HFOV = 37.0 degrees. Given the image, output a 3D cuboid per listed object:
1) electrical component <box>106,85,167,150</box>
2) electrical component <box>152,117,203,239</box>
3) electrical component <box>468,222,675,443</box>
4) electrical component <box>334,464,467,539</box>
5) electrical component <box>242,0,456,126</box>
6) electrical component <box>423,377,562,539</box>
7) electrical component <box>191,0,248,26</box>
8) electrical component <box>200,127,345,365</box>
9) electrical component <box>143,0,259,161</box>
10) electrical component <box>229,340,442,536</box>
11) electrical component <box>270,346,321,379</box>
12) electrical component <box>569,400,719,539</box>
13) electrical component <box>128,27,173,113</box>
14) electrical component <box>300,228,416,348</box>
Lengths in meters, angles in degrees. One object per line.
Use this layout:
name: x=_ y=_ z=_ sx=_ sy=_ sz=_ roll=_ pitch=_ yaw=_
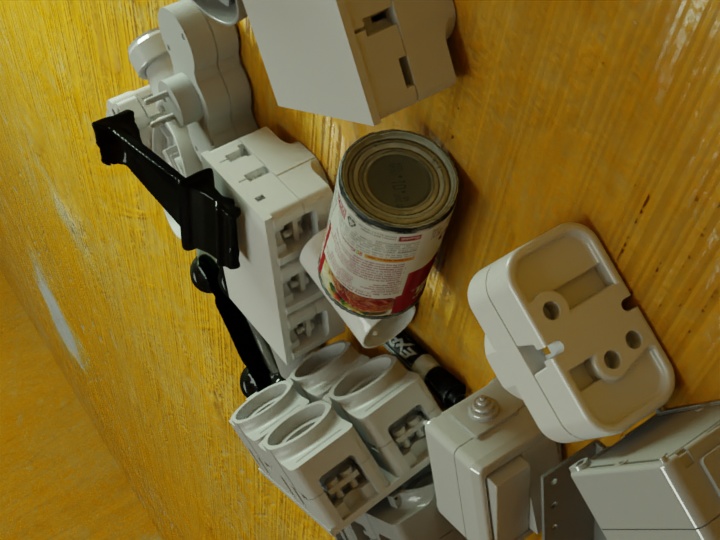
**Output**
electrical component: x=-0.184 y=-0.131 z=0.945 sx=0.058 sy=0.057 sz=0.078 roll=58 pitch=158 yaw=9
electrical component: x=-0.140 y=-0.083 z=0.894 sx=0.099 sy=0.064 sz=0.099 roll=48 pitch=154 yaw=32
electrical component: x=0.097 y=0.032 z=0.516 sx=0.095 sy=0.054 sz=0.059 roll=61 pitch=158 yaw=4
electrical component: x=0.037 y=0.160 z=0.753 sx=0.150 sy=0.089 sz=0.061 roll=-2 pitch=114 yaw=66
electrical component: x=-0.021 y=-0.173 z=0.527 sx=0.105 sy=0.060 sz=0.186 roll=24 pitch=137 yaw=57
electrical component: x=0.082 y=0.114 z=0.636 sx=0.061 sy=0.062 sz=0.096 roll=38 pitch=148 yaw=46
electrical component: x=-0.086 y=-0.204 z=0.663 sx=0.099 sy=0.064 sz=0.099 roll=44 pitch=163 yaw=17
electrical component: x=-0.058 y=-0.018 z=0.791 sx=0.089 sy=0.062 sz=0.150 roll=45 pitch=153 yaw=36
electrical component: x=-0.123 y=-0.128 z=0.790 sx=0.052 sy=0.074 sz=0.138 roll=39 pitch=149 yaw=44
electrical component: x=-0.021 y=0.110 z=0.770 sx=0.060 sy=0.105 sz=0.186 roll=59 pitch=165 yaw=-12
electrical component: x=-0.057 y=0.057 z=0.908 sx=0.040 sy=0.040 sz=0.078 roll=25 pitch=138 yaw=56
electrical component: x=0.149 y=0.095 z=0.466 sx=0.061 sy=0.062 sz=0.096 roll=61 pitch=158 yaw=3
electrical component: x=-0.155 y=-0.160 z=0.862 sx=0.055 sy=0.045 sz=0.045 roll=59 pitch=158 yaw=7
electrical component: x=0.000 y=0.000 z=0.707 sx=0.077 sy=0.044 sz=0.079 roll=52 pitch=156 yaw=24
